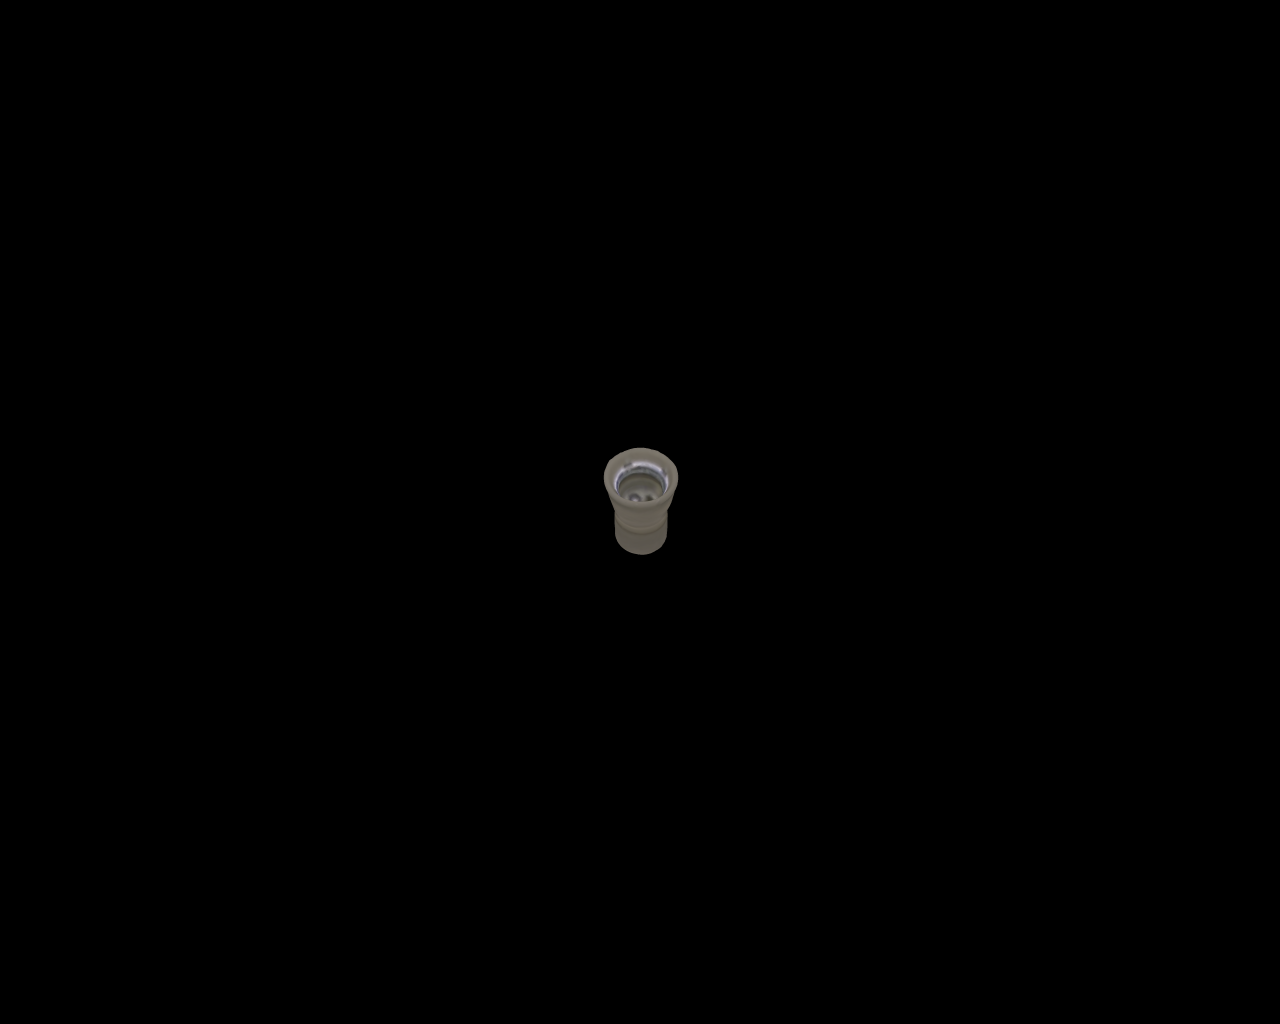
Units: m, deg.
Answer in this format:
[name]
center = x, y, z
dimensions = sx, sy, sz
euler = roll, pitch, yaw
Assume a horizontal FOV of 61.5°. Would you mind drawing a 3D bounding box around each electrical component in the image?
[electrical component]
center = 0.001, -0.003, 0.650
dimensions = 0.044, 0.044, 0.065
euler = 0, -36, 0
